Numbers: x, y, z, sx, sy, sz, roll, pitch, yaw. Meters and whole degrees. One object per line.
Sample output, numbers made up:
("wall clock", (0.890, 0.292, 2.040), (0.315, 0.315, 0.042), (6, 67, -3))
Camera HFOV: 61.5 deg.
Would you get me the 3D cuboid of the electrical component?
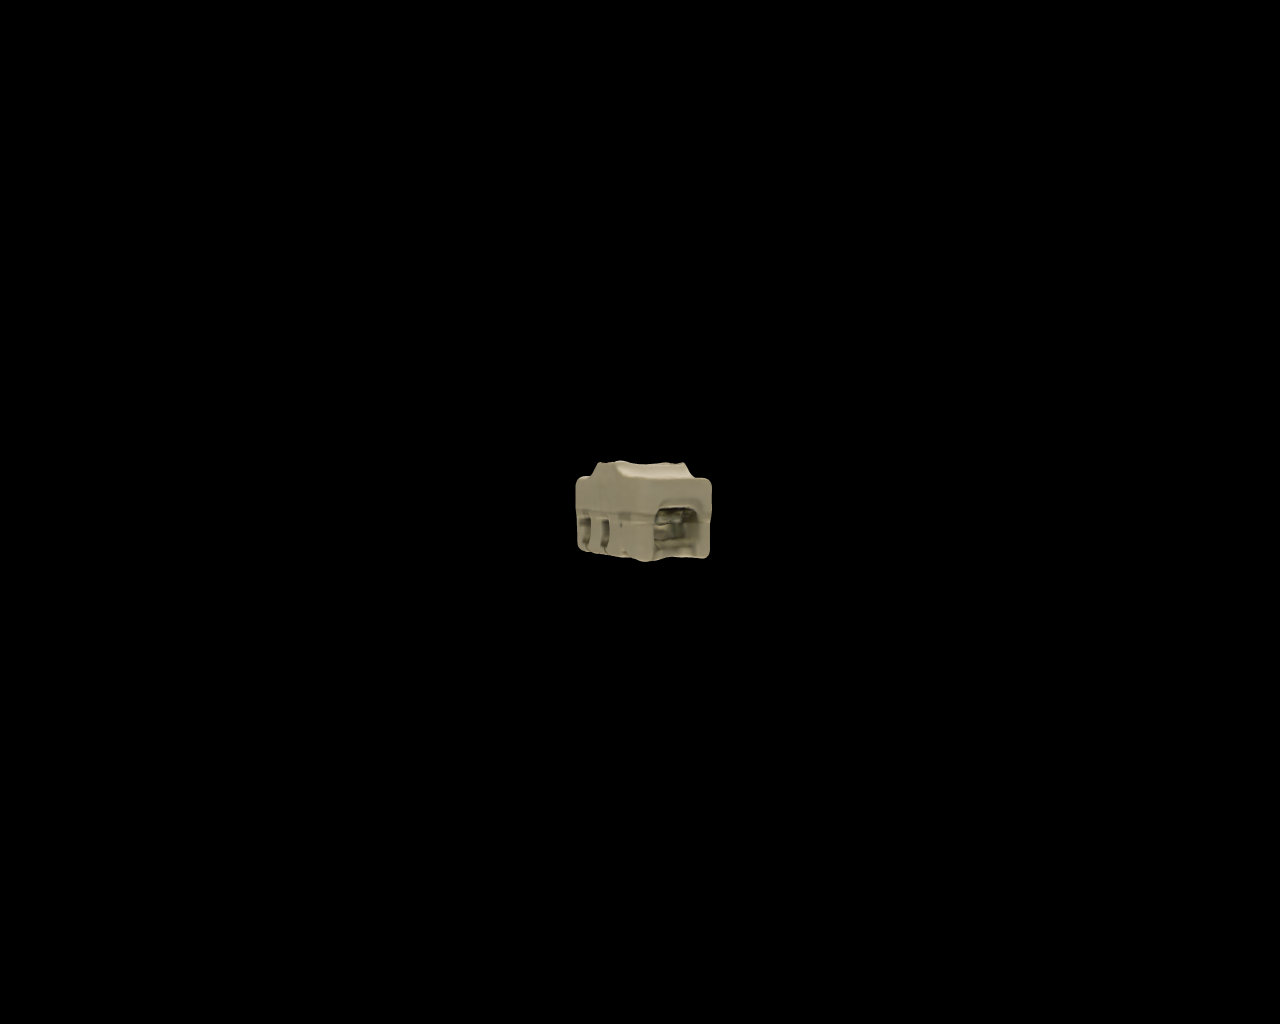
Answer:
("electrical component", (0.001, -0.003, 0.650), (0.050, 0.055, 0.089), (-1, 3, -28))
